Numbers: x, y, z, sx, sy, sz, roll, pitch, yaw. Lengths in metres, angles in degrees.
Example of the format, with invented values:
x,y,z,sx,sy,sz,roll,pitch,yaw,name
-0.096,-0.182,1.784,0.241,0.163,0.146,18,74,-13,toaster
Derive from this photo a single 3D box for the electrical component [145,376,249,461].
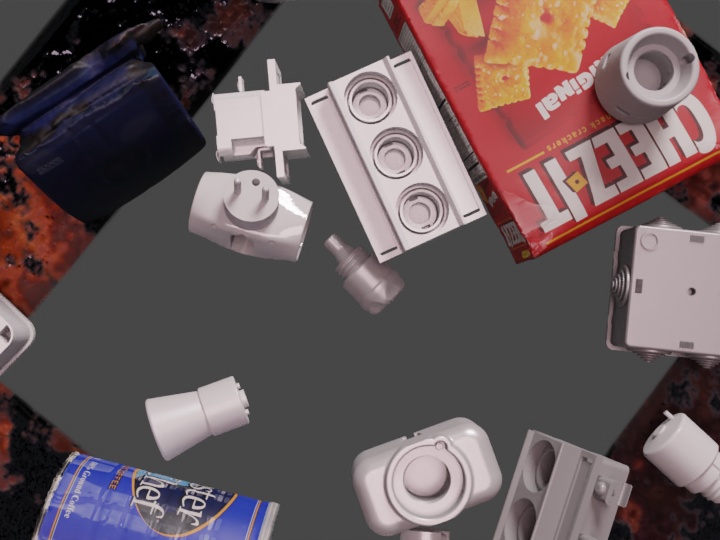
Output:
x,y,z,sx,sy,sz,roll,pitch,yaw,name
-0.109,0.099,0.736,0.065,0.044,0.044,-20,88,-7,electrical component

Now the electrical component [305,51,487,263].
x,y,z,sx,sy,sz,roll,pitch,yaw,name
0.024,-0.075,0.735,0.079,0.063,0.121,-25,88,-2,electrical component

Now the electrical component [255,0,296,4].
x,y,z,sx,sy,sz,roll,pitch,yaw,name
-0.060,-0.238,0.754,0.099,0.064,0.099,-1,101,-3,electrical component

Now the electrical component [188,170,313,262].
x,y,z,sx,sy,sz,roll,pitch,yaw,name
-0.073,-0.042,0.725,0.077,0.079,0.043,16,70,0,electrical component

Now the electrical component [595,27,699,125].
x,y,z,sx,sy,sz,roll,pitch,yaw,name
0.182,-0.123,0.678,0.055,0.047,0.055,0,88,-4,electrical component

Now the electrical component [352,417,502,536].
x,y,z,sx,sy,sz,roll,pitch,yaw,name
0.044,0.139,0.727,0.095,0.059,0.053,-20,88,-2,electrical component

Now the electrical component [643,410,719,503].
x,y,z,sx,sy,sz,roll,pitch,yaw,name
0.232,0.134,0.740,0.078,0.040,0.040,43,87,1,electrical component

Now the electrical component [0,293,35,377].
x,y,z,sx,sy,sz,roll,pitch,yaw,name
-0.287,0.032,0.728,0.113,0.057,0.078,44,87,1,electrical component

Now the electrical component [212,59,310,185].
x,y,z,sx,sy,sz,roll,pitch,yaw,name
-0.069,-0.100,0.746,0.064,0.042,0.081,-5,87,2,electrical component

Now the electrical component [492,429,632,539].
x,y,z,sx,sy,sz,roll,pitch,yaw,name
0.131,0.177,0.724,0.063,0.079,0.121,20,87,-22,electrical component

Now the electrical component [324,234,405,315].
x,y,z,sx,sy,sz,roll,pitch,yaw,name
0.000,0.000,0.746,0.035,0.035,0.061,-44,86,-3,electrical component

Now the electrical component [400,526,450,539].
x,y,z,sx,sy,sz,roll,pitch,yaw,name
0.043,0.201,0.735,0.040,0.040,0.046,4,82,-1,electrical component

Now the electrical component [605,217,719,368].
x,y,z,sx,sy,sz,roll,pitch,yaw,name
0.222,0.016,0.742,0.100,0.048,0.099,6,87,0,electrical component
